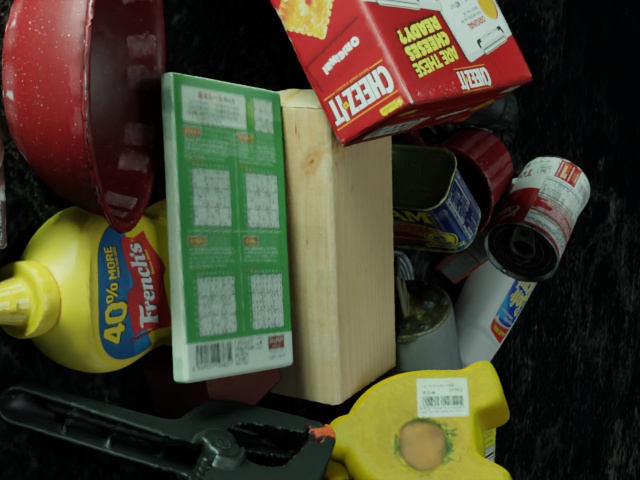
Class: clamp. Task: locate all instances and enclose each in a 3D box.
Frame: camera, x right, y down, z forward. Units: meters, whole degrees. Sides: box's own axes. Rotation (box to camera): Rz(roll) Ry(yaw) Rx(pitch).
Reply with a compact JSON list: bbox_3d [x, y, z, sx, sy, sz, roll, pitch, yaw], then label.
[{"bbox_3d":[-0.060,0.136,0.606,0.209,0.165,0.036,7,118,-43],"label":"clamp"}]

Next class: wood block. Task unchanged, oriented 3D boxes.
[{"bbox_3d":[-0.006,0.001,0.764,0.090,0.090,0.206,-23,115,-54],"label":"wood block"}]

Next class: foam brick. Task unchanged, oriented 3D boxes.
[{"bbox_3d":[-0.070,0.089,0.714,0.078,0.053,0.051,-39,128,-47],"label":"foam brick"}]

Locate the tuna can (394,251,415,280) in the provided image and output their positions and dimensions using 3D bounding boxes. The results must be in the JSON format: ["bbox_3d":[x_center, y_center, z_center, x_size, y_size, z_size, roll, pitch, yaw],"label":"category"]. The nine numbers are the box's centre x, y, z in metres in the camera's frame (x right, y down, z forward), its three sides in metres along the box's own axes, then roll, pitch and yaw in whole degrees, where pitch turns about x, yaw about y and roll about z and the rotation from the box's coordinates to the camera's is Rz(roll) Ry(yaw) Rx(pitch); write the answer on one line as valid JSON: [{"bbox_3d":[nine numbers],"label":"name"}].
[{"bbox_3d":[0.047,0.050,0.909,0.085,0.034,0.086,-17,111,-55],"label":"tuna can"}]

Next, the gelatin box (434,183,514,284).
[{"bbox_3d":[0.156,-0.006,1.028,0.030,0.089,0.073,40,52,-4],"label":"gelatin box"}]

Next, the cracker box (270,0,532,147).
[{"bbox_3d":[0.035,-0.179,0.716,0.163,0.072,0.214,-19,82,-50],"label":"cracker box"}]

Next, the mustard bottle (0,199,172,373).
[{"bbox_3d":[-0.119,0.026,0.619,0.191,0.058,0.096,-8,101,-57],"label":"mustard bottle"}]

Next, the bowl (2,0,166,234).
[{"bbox_3d":[-0.124,-0.085,0.558,0.162,0.055,0.162,3,89,-87],"label":"bowl"}]

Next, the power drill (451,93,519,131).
[{"bbox_3d":[0.118,-0.196,0.922,0.184,0.057,0.187,12,83,-44],"label":"power drill"}]

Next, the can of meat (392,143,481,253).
[{"bbox_3d":[0.073,-0.033,0.873,0.084,0.102,0.057,49,55,-53],"label":"can of meat"}]

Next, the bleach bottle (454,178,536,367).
[{"bbox_3d":[0.177,0.059,1.093,0.250,0.068,0.102,-59,152,-26],"label":"bleach bottle"}]

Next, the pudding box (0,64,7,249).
[{"bbox_3d":[-0.195,-0.043,0.501,0.089,0.039,0.113,-17,110,-55],"label":"pudding box"}]

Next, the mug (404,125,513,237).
[{"bbox_3d":[0.117,-0.063,0.962,0.117,0.093,0.081,53,36,-1],"label":"mug"}]

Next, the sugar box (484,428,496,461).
[{"bbox_3d":[0.114,0.208,0.993,0.048,0.093,0.176,-16,110,-55],"label":"sugar box"}]

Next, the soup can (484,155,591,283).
[{"bbox_3d":[0.197,-0.020,0.958,0.102,0.069,0.068,-55,138,-38],"label":"soup can"}]
